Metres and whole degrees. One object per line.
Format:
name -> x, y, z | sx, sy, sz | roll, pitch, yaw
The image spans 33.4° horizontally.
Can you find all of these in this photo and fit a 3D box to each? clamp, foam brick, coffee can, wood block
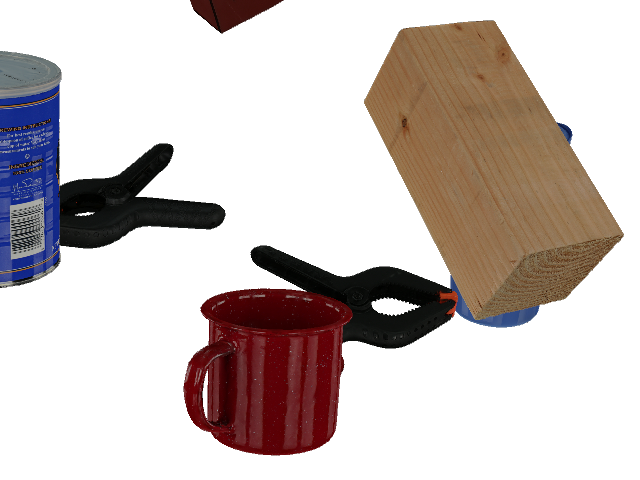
clamp -> -0.185, -0.040, 0.977 | 0.171, 0.039, 0.120 | -10, 38, -23
foam brick -> -0.073, -0.226, 0.923 | 0.078, 0.051, 0.053 | -32, 48, -15
clamp -> 0.031, 0.074, 1.051 | 0.210, 0.164, 0.036 | 3, -42, -1
coffee can -> -0.231, -0.051, 0.737 | 0.103, 0.140, 0.103 | 5, 22, -2
wood block -> 0.123, -0.057, 0.799 | 0.090, 0.206, 0.091 | -10, -29, -26

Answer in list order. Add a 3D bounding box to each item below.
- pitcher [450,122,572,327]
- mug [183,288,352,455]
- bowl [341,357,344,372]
pitcher -> 0.208, -0.021, 1.251 | 0.149, 0.243, 0.145 | -1, 25, -5
mug -> -0.036, 0.083, 0.653 | 0.093, 0.081, 0.117 | 13, 16, 37
bowl -> -0.052, 0.169, 1.332 | 0.162, 0.055, 0.162 | 4, 22, -2
